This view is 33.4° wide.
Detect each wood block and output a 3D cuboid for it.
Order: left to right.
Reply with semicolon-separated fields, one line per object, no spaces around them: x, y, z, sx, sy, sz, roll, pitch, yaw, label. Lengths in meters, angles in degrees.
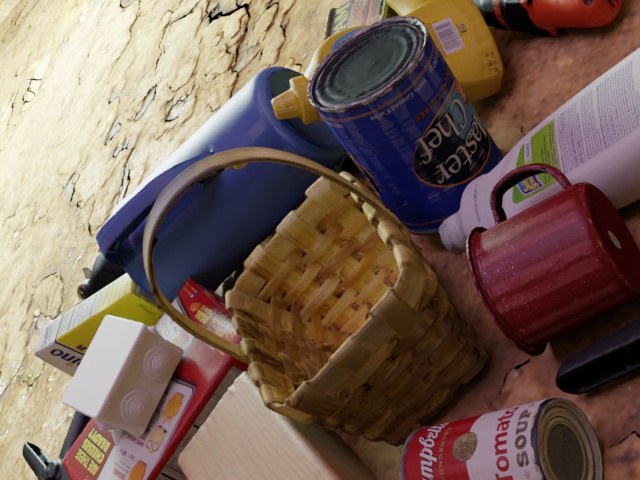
-0.013;0.185;0.741;0.091;0.090;0.206;-53;29;0;wood block

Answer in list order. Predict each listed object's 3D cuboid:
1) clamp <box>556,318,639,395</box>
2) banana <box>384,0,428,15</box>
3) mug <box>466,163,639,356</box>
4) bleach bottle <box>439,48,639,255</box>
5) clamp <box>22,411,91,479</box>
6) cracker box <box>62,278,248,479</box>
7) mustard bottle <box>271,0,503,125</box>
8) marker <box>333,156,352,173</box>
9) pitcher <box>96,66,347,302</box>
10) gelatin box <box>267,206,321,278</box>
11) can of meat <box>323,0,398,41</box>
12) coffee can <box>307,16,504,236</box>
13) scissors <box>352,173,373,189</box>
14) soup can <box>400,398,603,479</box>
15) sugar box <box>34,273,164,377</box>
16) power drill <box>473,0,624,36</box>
0.238;0.041;0.578;0.210;0.036;0.165;-50;30;7;clamp
0.094;-0.177;0.985;0.070;0.037;0.198;-32;54;23;banana
0.149;0.005;0.682;0.082;0.093;0.117;-30;65;28;mug
0.184;-0.061;0.737;0.251;0.068;0.102;-32;35;38;bleach bottle
-0.260;0.235;1.099;0.120;0.039;0.171;-51;35;16;clamp
-0.128;0.158;0.954;0.213;0.072;0.164;-56;29;-2;cracker box
0.051;-0.141;0.908;0.191;0.058;0.096;-19;68;-5;mustard bottle
0.039;-0.108;1.037;0.121;0.020;0.020;-59;30;-8;marker
-0.092;-0.050;1.009;0.243;0.145;0.149;-41;23;34;pitcher
-0.006;0.001;0.980;0.073;0.030;0.089;-48;28;9;gelatin box
0.053;-0.211;1.087;0.084;0.057;0.102;-26;41;36;can of meat
0.070;-0.086;0.827;0.103;0.140;0.103;-25;36;19;coffee can
0.086;-0.055;0.918;0.202;0.016;0.096;4;61;54;scissors
0.108;0.136;0.638;0.102;0.068;0.068;-23;42;41;soup can
-0.210;0.096;1.113;0.177;0.093;0.048;-33;35;35;sugar box
0.212;-0.259;0.908;0.185;0.057;0.187;20;79;56;power drill
